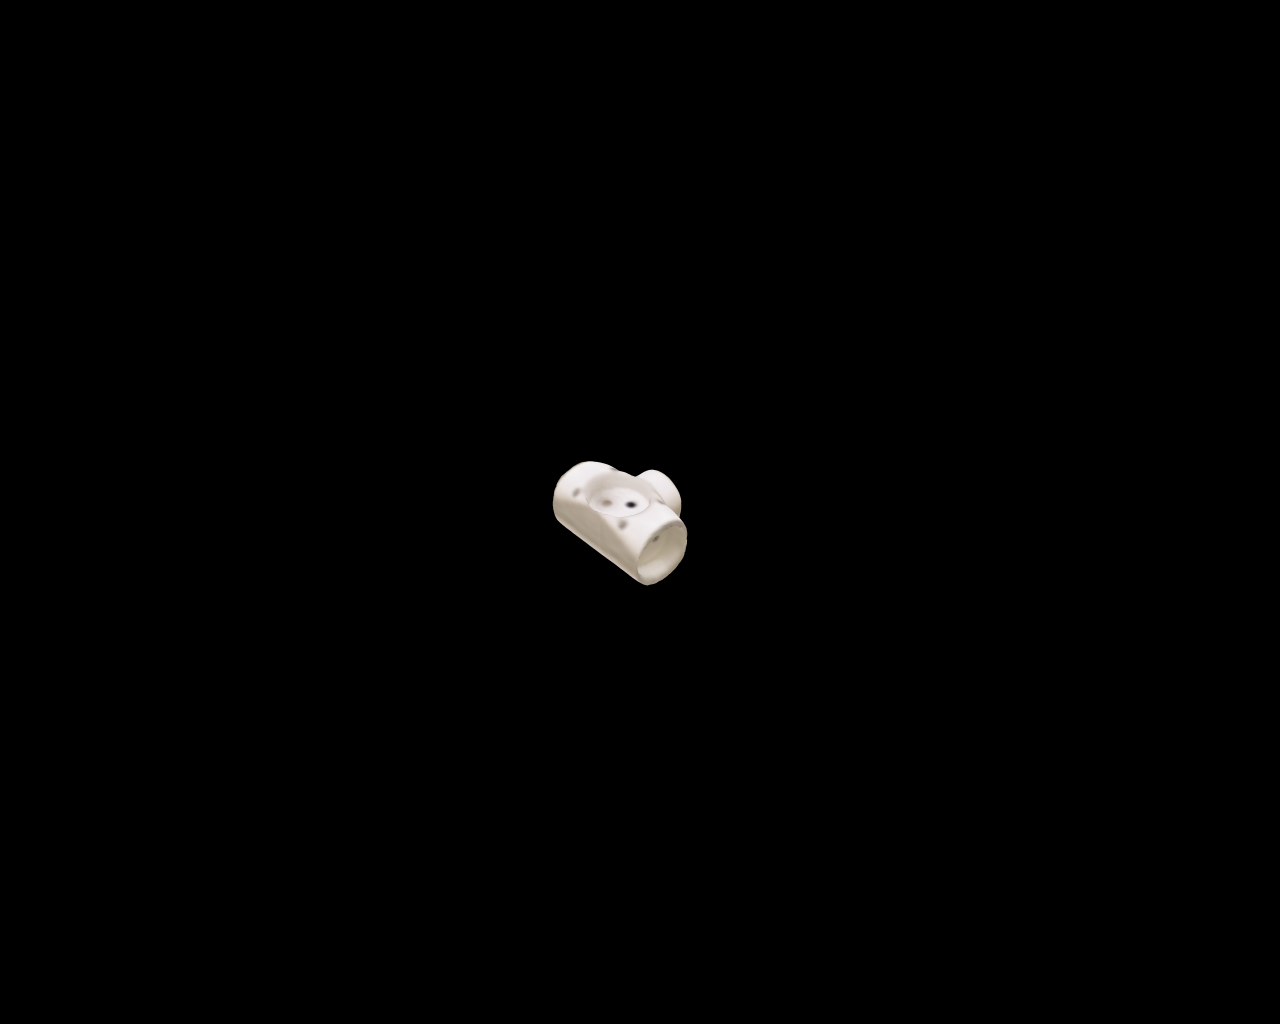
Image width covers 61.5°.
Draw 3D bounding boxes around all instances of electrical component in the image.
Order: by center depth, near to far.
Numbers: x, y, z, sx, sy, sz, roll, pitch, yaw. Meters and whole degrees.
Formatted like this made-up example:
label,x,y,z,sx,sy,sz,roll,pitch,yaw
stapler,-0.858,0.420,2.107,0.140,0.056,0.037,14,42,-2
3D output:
label,x,y,z,sx,sy,sz,roll,pitch,yaw
electrical component,0.001,-0.003,0.650,0.079,0.044,0.077,-31,49,-31
